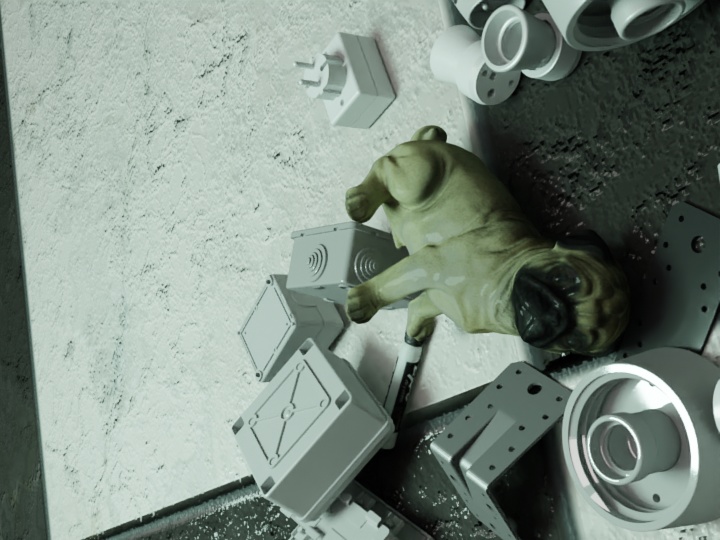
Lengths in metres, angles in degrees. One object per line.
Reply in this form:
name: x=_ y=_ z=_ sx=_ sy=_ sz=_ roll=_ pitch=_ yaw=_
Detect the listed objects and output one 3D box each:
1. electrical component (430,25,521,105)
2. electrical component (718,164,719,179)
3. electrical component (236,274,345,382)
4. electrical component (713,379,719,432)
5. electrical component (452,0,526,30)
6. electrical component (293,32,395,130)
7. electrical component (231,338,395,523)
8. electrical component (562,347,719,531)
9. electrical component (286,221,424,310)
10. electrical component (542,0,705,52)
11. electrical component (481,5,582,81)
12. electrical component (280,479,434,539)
electrical component: x=0.084 y=-0.149 z=0.785 sx=0.055 sy=0.045 sz=0.045 roll=42 pitch=122 yaw=46
electrical component: x=0.224 y=-0.021 z=0.589 sx=0.043 sy=0.043 sz=0.081 roll=-17 pitch=75 yaw=53
electrical component: x=-0.063 y=0.057 z=0.966 sx=0.096 sy=0.061 sz=0.061 roll=-58 pitch=46 yaw=35
electrical component: x=0.235 y=0.090 z=0.570 sx=0.077 sy=0.043 sz=0.079 roll=-16 pitch=76 yaw=53
electrical component: x=0.097 y=-0.227 z=0.770 sx=0.079 sy=0.044 sz=0.077 roll=-41 pitch=57 yaw=45
electrical component: x=-0.021 y=-0.161 z=0.903 sx=0.047 sy=0.077 sz=0.065 roll=-44 pitch=55 yaw=44
electrical component: x=-0.040 y=0.128 z=0.874 sx=0.108 sy=0.056 sz=0.108 roll=-49 pitch=32 yaw=4
electrical component: x=0.169 y=0.102 z=0.638 sx=0.108 sy=0.060 sz=0.108 roll=6 pitch=97 yaw=51
electrical component: x=0.000 y=0.000 z=0.851 sx=0.100 sy=0.100 sz=0.048 roll=-6 pitch=71 yaw=54
electrical component: x=0.161 y=-0.171 z=0.632 sx=0.108 sy=0.108 sz=0.060 roll=-38 pitch=65 yaw=47
electrical component: x=0.117 y=-0.153 z=0.731 sx=0.045 sy=0.055 sz=0.045 roll=-3 pitch=86 yaw=54
electrical component: x=-0.009 y=0.214 z=0.873 sx=0.078 sy=0.063 sz=0.121 roll=-48 pitch=36 yaw=-13
